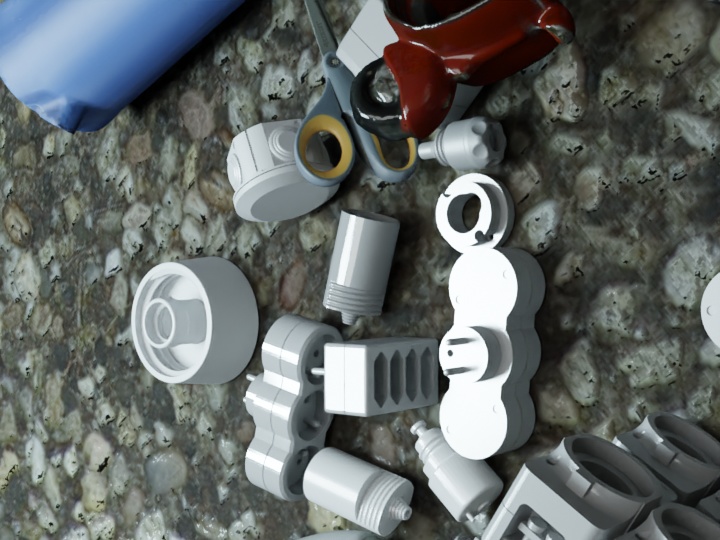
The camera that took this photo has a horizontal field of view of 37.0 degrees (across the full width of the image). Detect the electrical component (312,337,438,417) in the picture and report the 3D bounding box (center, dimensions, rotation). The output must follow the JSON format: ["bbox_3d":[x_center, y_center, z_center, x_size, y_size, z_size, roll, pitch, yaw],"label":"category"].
[{"bbox_3d":[0.001,0.072,0.754,0.076,0.083,0.047,0,90,39],"label":"electrical component"}]

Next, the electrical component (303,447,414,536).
[{"bbox_3d":[0.003,0.162,0.780,0.081,0.043,0.043,17,101,38],"label":"electrical component"}]

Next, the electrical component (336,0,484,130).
[{"bbox_3d":[0.031,-0.144,0.741,0.096,0.062,0.061,50,119,27],"label":"electrical component"}]

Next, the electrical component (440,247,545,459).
[{"bbox_3d":[0.077,0.054,0.698,0.052,0.074,0.138,7,95,39],"label":"electrical component"}]

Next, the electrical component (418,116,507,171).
[{"bbox_3d":[0.067,-0.084,0.731,0.061,0.035,0.035,-3,88,41],"label":"electrical component"}]

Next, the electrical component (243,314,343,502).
[{"bbox_3d":[-0.063,0.101,0.826,0.074,0.052,0.138,16,101,38],"label":"electrical component"}]

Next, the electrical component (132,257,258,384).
[{"bbox_3d":[-0.143,0.043,0.886,0.108,0.060,0.108,0,90,39],"label":"electrical component"}]

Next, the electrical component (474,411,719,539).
[{"bbox_3d":[0.160,0.135,0.559,0.105,0.186,0.060,39,114,32],"label":"electrical component"}]

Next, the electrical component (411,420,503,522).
[{"bbox_3d":[0.063,0.135,0.733,0.078,0.040,0.040,49,119,28],"label":"electrical component"}]

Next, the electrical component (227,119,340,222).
[{"bbox_3d":[-0.059,-0.073,0.805,0.080,0.080,0.051,-32,66,35],"label":"electrical component"}]

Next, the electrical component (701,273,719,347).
[{"bbox_3d":[0.228,-0.015,0.574,0.052,0.074,0.138,35,112,33],"label":"electrical component"}]

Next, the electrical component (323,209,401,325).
[{"bbox_3d":[0.000,0.000,0.780,0.043,0.043,0.081,20,103,37],"label":"electrical component"}]

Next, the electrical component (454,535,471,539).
[{"bbox_3d":[0.056,0.208,0.737,0.043,0.043,0.062,50,118,27],"label":"electrical component"}]
